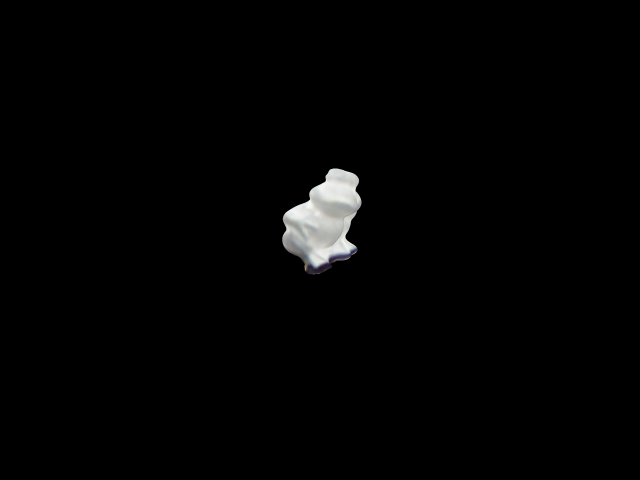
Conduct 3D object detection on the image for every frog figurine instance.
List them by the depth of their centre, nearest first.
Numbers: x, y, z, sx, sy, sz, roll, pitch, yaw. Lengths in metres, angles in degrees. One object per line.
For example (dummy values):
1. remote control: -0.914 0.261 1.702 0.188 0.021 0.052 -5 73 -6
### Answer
1. frog figurine: 0.003 -0.043 0.850 0.138 0.157 0.124 -11 24 -26
